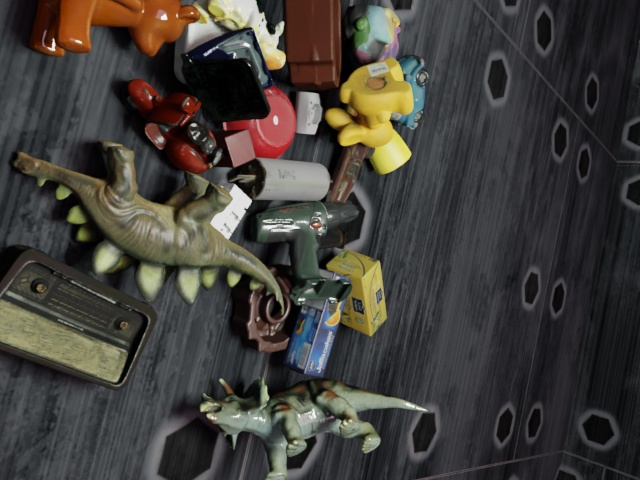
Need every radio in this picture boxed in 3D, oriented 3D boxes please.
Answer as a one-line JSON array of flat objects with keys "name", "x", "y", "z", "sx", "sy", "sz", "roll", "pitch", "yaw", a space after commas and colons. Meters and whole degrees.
[{"name": "radio", "x": -0.350, "y": 0.109, "z": 0.748, "sx": 0.229, "sy": 0.073, "sz": 0.131, "roll": 40, "pitch": 68, "yaw": -42}]

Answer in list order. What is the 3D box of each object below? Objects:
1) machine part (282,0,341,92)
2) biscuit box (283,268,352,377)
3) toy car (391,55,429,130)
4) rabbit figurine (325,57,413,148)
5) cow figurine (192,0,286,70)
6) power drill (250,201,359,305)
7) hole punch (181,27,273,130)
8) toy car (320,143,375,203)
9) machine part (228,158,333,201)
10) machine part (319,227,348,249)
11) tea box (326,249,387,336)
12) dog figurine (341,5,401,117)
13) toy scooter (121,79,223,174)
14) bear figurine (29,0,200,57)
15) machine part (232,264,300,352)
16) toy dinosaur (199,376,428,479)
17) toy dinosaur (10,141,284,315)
[{"name": "machine part", "x": -0.010, "y": -0.370, "z": 0.948, "sx": 0.201, "sy": 0.087, "sz": 0.201, "roll": -63, "pitch": 151, "yaw": -77}, {"name": "biscuit box", "x": -0.004, "y": 0.159, "z": 1.044, "sx": 0.062, "sy": 0.059, "sz": 0.202, "roll": 27, "pitch": 78, "yaw": -47}, {"name": "toy car", "x": 0.175, "y": -0.330, "z": 1.209, "sx": 0.103, "sy": 0.109, "sz": 0.161, "roll": -11, "pitch": 117, "yaw": -21}, {"name": "rabbit figurine", "x": 0.099, "y": -0.236, "z": 1.034, "sx": 0.162, "sy": 0.122, "sz": 0.173, "roll": -25, "pitch": 151, "yaw": -5}, {"name": "cow figurine", "x": -0.113, "y": -0.343, "z": 0.840, "sx": 0.167, "sy": 0.068, "sz": 0.098, "roll": 32, "pitch": 67, "yaw": -44}, {"name": "power drill", "x": -0.005, "y": 0.014, "z": 0.997, "sx": 0.232, "sy": 0.086, "sz": 0.207, "roll": -2, "pitch": 60, "yaw": -24}, {"name": "hole punch", "x": -0.135, "y": -0.246, "z": 0.811, "sx": 0.142, "sy": 0.116, "sz": 0.092, "roll": 68, "pitch": 24, "yaw": -53}, {"name": "toy car", "x": 0.056, "y": -0.137, "z": 1.128, "sx": 0.089, "sy": 0.053, "sz": 0.202, "roll": 22, "pitch": 88, "yaw": -48}, {"name": "machine part", "x": -0.063, "y": -0.111, "z": 0.999, "sx": 0.243, "sy": 0.079, "sz": 0.079, "roll": -2, "pitch": 97, "yaw": -47}, {"name": "machine part", "x": -0.002, "y": -0.003, "z": 1.113, "sx": 0.139, "sy": 0.039, "sz": 0.084, "roll": -5, "pitch": 91, "yaw": -43}, {"name": "tea box", "x": 0.080, "y": 0.112, "z": 1.149, "sx": 0.068, "sy": 0.098, "sz": 0.169, "roll": -40, "pitch": 133, "yaw": -35}, {"name": "dog figurine", "x": 0.095, "y": -0.340, "z": 1.090, "sx": 0.191, "sy": 0.109, "sz": 0.219, "roll": -24, "pitch": 123, "yaw": -76}, {"name": "toy scooter", "x": -0.207, "y": -0.169, "z": 0.809, "sx": 0.183, "sy": 0.135, "sz": 0.075, "roll": 51, "pitch": 60, "yaw": -39}, {"name": "bear figurine", "x": -0.274, "y": -0.296, "z": 0.739, "sx": 0.195, "sy": 0.120, "sz": 0.131, "roll": 8, "pitch": 94, "yaw": -51}, {"name": "machine part", "x": -0.090, "y": 0.127, "z": 1.029, "sx": 0.179, "sy": 0.056, "sz": 0.179, "roll": -10, "pitch": 104, "yaw": -45}, {"name": "toy dinosaur", "x": -0.021, "y": 0.313, "z": 0.987, "sx": 0.405, "sy": 0.192, "sz": 0.131, "roll": -6, "pitch": 125, "yaw": -25}, {"name": "toy dinosaur", "x": -0.223, "y": -0.008, "z": 0.816, "sx": 0.471, "sy": 0.105, "sz": 0.198, "roll": 24, "pitch": 96, "yaw": -28}]
